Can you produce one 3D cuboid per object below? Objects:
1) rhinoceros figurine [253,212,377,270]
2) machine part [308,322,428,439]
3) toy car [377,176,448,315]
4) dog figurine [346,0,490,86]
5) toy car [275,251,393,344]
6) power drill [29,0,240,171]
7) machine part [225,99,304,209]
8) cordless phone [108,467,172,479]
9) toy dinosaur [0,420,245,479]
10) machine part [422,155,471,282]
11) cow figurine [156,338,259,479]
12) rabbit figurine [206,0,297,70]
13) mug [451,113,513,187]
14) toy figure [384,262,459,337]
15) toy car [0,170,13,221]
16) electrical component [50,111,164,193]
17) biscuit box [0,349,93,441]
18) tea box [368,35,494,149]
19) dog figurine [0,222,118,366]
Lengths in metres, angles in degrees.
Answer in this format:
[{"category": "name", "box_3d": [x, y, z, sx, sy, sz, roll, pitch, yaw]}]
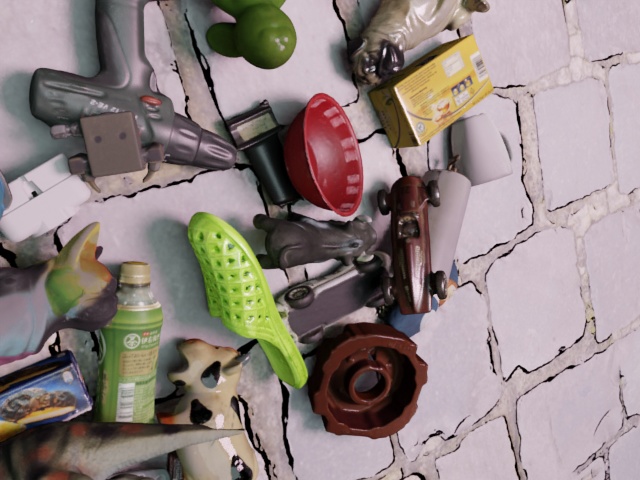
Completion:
[{"category": "rhinoceros figurine", "box_3d": [-0.001, -0.002, 0.706, 0.190, 0.112, 0.073, -5, 94, -48]}, {"category": "machine part", "box_3d": [0.068, 0.203, 0.781, 0.179, 0.056, 0.179, -4, 107, -14]}, {"category": "toy car", "box_3d": [0.125, 0.002, 0.741, 0.053, 0.089, 0.202, 52, 36, -60]}, {"category": "dog figurine", "box_3d": [0.128, -0.301, 0.769, 0.190, 0.121, 0.172, -47, 158, 20]}, {"category": "toy car", "box_3d": [0.023, 0.080, 0.764, 0.202, 0.056, 0.073, -24, 114, -23]}, {"category": "power drill", "box_3d": [-0.192, -0.193, 0.606, 0.232, 0.086, 0.207, 5, 101, -27]}, {"category": "machine part", "box_3d": [-0.067, -0.105, 0.703, 0.084, 0.039, 0.138, -37, 110, -29]}, {"category": "cordless phone", "box_3d": [-0.254, 0.333, 0.600, 0.184, 0.088, 0.147, 3, 52, -31]}, {"category": "toy dinosaur", "box_3d": [-0.283, 0.249, 0.507, 0.192, 0.131, 0.405, 45, 49, 16]}, {"category": "machine part", "box_3d": [0.171, -0.016, 0.804, 0.079, 0.079, 0.243, 25, 72, -29]}, {"category": "cow figurine", "box_3d": [-0.131, 0.215, 0.660, 0.127, 0.085, 0.195, -18, 85, -26]}, {"category": "rabbit figurine", "box_3d": [-0.084, -0.266, 0.607, 0.121, 0.159, 0.170, -12, 83, -25]}, {"category": "mug", "box_3d": [0.260, -0.146, 0.852, 0.109, 0.081, 0.107, -21, 96, -21]}, {"category": "toy figure", "box_3d": [0.168, 0.092, 0.843, 0.154, 0.064, 0.058, -41, 87, -15]}, {"category": "toy car", "box_3d": [-0.352, -0.025, 0.452, 0.162, 0.103, 0.109, -32, 123, -23]}, {"category": "electrical component", "box_3d": [-0.216, -0.092, 0.560, 0.102, 0.045, 0.078, -16, 100, -8]}, {"category": "biscuit box", "box_3d": [-0.354, 0.189, 0.566, 0.203, 0.063, 0.059, -23, 106, -25]}, {"category": "tea box", "box_3d": [0.167, -0.219, 0.798, 0.170, 0.068, 0.098, -35, 111, -20]}, {"category": "dog figurine", "box_3d": [-0.320, 0.053, 0.541, 0.191, 0.108, 0.219, 39, 59, 2]}]
